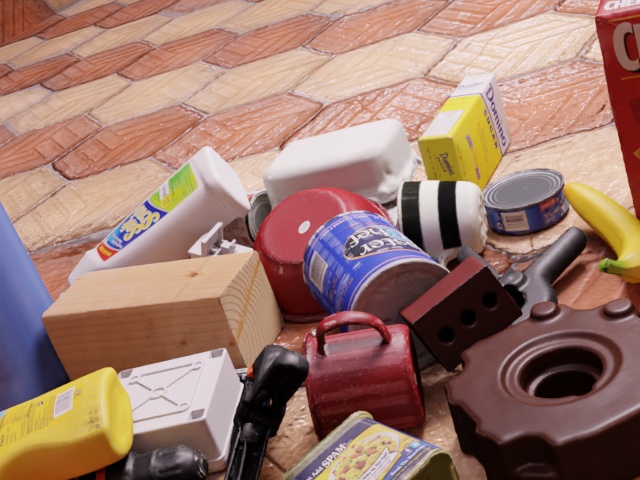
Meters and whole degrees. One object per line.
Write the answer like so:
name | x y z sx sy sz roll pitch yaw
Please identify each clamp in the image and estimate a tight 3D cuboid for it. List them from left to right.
clamp | -0.050 0.146 0.834 0.036 0.164 0.210 21 4 -6
clamp | 0.179 0.042 0.931 0.120 0.039 0.171 -20 29 17

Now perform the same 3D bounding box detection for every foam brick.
foam brick | 0.112 0.059 0.855 0.078 0.053 0.051 -39 10 -2

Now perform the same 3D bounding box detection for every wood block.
wood block | -0.154 0.079 1.045 0.206 0.090 0.090 -7 26 26

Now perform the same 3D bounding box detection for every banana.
banana | 0.263 -0.006 0.943 0.037 0.069 0.197 -55 10 18

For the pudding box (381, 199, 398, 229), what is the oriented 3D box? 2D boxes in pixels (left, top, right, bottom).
pudding box | 0.051 -0.009 1.138 0.090 0.039 0.113 -13 27 17

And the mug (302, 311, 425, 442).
mug | 0.033 0.102 0.830 0.081 0.117 0.093 -11 32 8

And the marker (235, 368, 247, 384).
marker | -0.085 0.128 0.976 0.121 0.020 0.020 -9 26 22

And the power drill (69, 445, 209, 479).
power drill | -0.179 0.231 0.790 0.184 0.057 0.187 -19 21 12

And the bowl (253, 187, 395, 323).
bowl | -0.007 0.001 1.068 0.162 0.055 0.162 -14 49 17

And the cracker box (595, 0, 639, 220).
cracker box | 0.343 -0.121 0.932 0.164 0.213 0.072 -7 27 26

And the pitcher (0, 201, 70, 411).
pitcher | -0.353 0.051 1.067 0.145 0.243 0.149 -12 20 26

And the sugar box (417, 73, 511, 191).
sugar box | 0.166 -0.111 1.196 0.048 0.093 0.176 -2 30 31

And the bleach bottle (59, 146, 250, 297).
bleach bottle | -0.197 0.007 1.199 0.251 0.068 0.102 -39 33 9

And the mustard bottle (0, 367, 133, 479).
mustard bottle | -0.244 0.169 0.841 0.191 0.058 0.096 -22 27 3

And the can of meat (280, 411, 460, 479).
can of meat | 0.035 0.175 0.743 0.102 0.057 0.084 -36 31 -31

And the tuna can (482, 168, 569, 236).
tuna can | 0.209 -0.039 1.084 0.086 0.034 0.086 -17 24 8

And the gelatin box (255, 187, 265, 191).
gelatin box | -0.029 -0.053 1.299 0.073 0.030 0.089 -27 25 -13

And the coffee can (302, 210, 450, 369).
coffee can | 0.053 0.043 0.947 0.102 0.103 0.140 -24 25 -9

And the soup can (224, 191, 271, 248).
soup can | -0.100 -0.024 1.247 0.102 0.068 0.068 2 32 38
